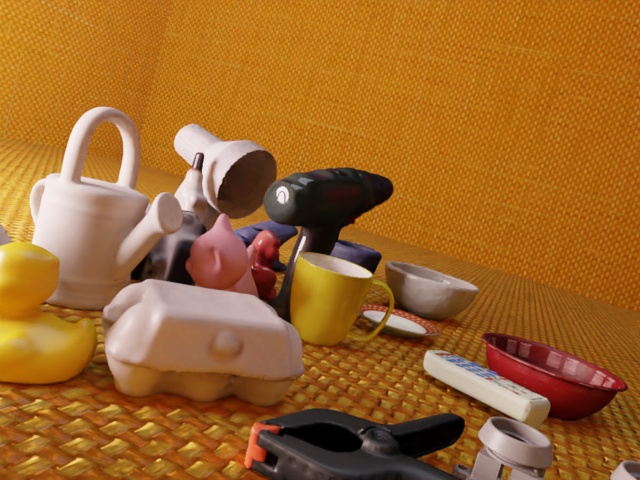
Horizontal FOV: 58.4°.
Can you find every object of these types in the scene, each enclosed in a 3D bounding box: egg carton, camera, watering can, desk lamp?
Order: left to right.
[{"bbox_3d":[-0.218,-0.034,0.577,0.173,0.194,0.101,15,6,-1],"label":"watering can"},{"bbox_3d":[-0.219,0.001,0.700,0.137,0.101,0.142,12,7,-27],"label":"camera"},{"bbox_3d":[-0.091,0.080,0.446,0.151,0.069,0.107,12,7,-27],"label":"egg carton"},{"bbox_3d":[-0.185,-0.071,0.919,0.202,0.213,0.118,19,7,32],"label":"desk lamp"}]

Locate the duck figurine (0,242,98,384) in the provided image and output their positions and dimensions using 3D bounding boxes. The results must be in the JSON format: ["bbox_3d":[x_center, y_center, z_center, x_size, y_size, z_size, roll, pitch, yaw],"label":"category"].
[{"bbox_3d":[-0.203,0.046,0.394,0.104,0.086,0.077,15,6,-5],"label":"duck figurine"}]

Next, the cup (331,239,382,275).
[{"bbox_3d":[0.033,0.050,0.924,0.117,0.095,0.092,19,7,31],"label":"cup"}]

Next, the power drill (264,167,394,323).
[{"bbox_3d":[0.007,0.003,0.742,0.075,0.208,0.230,19,7,34],"label":"power drill"}]

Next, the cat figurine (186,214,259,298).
[{"bbox_3d":[-0.103,0.032,0.630,0.067,0.118,0.128,17,6,19],"label":"cat figurine"}]

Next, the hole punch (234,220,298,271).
[{"bbox_3d":[-0.104,0.001,1.043,0.101,0.091,0.108,12,7,-31],"label":"hole punch"}]

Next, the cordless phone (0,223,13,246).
[{"bbox_3d":[-0.290,-0.035,0.444,0.094,0.185,0.148,16,6,4],"label":"cordless phone"}]

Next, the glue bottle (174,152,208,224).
[{"bbox_3d":[-0.192,-0.042,0.826,0.077,0.173,0.037,20,8,40],"label":"glue bottle"}]

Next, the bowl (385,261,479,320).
[{"bbox_3d":[0.186,0.095,0.996,0.167,0.075,0.167,15,6,-1],"label":"bowl"}]

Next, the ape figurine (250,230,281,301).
[{"bbox_3d":[-0.082,0.032,0.807,0.076,0.092,0.078,16,6,8],"label":"ape figurine"}]
